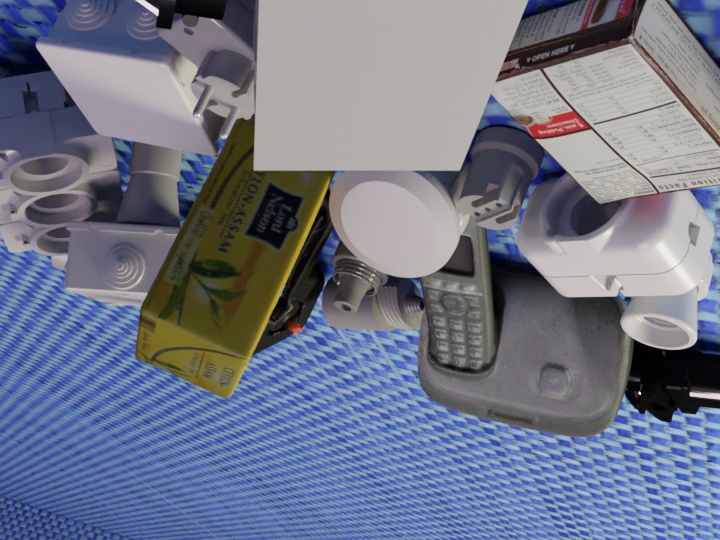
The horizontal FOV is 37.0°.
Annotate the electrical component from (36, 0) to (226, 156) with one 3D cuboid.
[{"bbox_3d":[-0.127,-0.118,0.636,0.100,0.048,0.099,13,155,20],"label":"electrical component"}]

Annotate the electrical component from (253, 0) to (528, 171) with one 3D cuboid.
[{"bbox_3d":[0.007,-0.114,0.471,0.105,0.060,0.186,-1,157,-7],"label":"electrical component"}]

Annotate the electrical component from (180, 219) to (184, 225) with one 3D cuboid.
[{"bbox_3d":[-0.128,-0.001,0.847,0.080,0.080,0.051,34,159,-25],"label":"electrical component"}]

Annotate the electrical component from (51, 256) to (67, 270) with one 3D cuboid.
[{"bbox_3d":[-0.251,-0.043,0.895,0.074,0.052,0.138,21,156,3],"label":"electrical component"}]

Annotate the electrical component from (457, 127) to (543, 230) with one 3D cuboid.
[{"bbox_3d":[0.078,-0.051,0.607,0.040,0.046,0.040,18,156,9],"label":"electrical component"}]

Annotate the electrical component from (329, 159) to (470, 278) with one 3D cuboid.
[{"bbox_3d":[0.027,-0.040,0.639,0.080,0.051,0.080,16,131,19],"label":"electrical component"}]

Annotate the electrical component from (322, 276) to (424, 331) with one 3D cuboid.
[{"bbox_3d":[0.015,0.025,0.825,0.081,0.043,0.043,1,149,39],"label":"electrical component"}]

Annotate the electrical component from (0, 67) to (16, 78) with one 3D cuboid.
[{"bbox_3d":[-0.272,-0.125,0.749,0.055,0.045,0.045,19,156,7],"label":"electrical component"}]

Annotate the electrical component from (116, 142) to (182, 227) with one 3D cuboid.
[{"bbox_3d":[-0.144,-0.061,0.749,0.044,0.065,0.044,5,171,1],"label":"electrical component"}]

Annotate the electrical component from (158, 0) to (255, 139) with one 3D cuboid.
[{"bbox_3d":[-0.066,-0.106,0.576,0.083,0.075,0.047,38,152,-32],"label":"electrical component"}]

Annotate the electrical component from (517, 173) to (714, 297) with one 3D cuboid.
[{"bbox_3d":[0.140,-0.023,0.605,0.095,0.053,0.059,-3,146,43],"label":"electrical component"}]

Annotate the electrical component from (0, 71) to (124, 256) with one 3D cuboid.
[{"bbox_3d":[-0.215,-0.069,0.749,0.089,0.061,0.150,-12,159,-11],"label":"electrical component"}]

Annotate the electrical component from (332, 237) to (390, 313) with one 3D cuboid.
[{"bbox_3d":[0.000,0.000,0.761,0.048,0.062,0.048,18,156,8],"label":"electrical component"}]

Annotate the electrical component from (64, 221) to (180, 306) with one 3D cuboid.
[{"bbox_3d":[-0.152,-0.001,0.758,0.100,0.048,0.099,4,172,8],"label":"electrical component"}]

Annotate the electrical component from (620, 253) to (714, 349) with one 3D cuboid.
[{"bbox_3d":[0.184,0.013,0.642,0.045,0.055,0.045,18,156,8],"label":"electrical component"}]
